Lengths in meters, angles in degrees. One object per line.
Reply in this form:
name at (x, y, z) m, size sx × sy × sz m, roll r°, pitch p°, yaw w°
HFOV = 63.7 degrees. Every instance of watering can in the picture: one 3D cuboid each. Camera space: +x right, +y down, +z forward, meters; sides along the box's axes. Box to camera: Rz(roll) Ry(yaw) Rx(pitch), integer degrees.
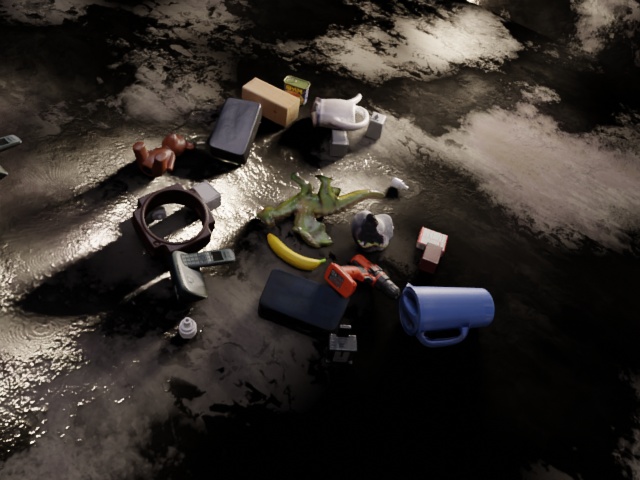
watering can at (0.076, -0.504, 2.005) m, size 0.224 × 0.101 × 0.356 m, roll 5°, pitch 34°, yaw -2°

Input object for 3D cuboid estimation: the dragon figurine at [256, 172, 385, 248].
dragon figurine at (0.005, -0.082, 1.636) m, size 0.410 × 0.120 × 0.247 m, roll 7°, pitch 65°, yaw -2°

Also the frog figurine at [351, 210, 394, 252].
frog figurine at (0.165, -0.034, 1.614) m, size 0.137 × 0.121 × 0.161 m, roll 46°, pitch 18°, yaw 1°
